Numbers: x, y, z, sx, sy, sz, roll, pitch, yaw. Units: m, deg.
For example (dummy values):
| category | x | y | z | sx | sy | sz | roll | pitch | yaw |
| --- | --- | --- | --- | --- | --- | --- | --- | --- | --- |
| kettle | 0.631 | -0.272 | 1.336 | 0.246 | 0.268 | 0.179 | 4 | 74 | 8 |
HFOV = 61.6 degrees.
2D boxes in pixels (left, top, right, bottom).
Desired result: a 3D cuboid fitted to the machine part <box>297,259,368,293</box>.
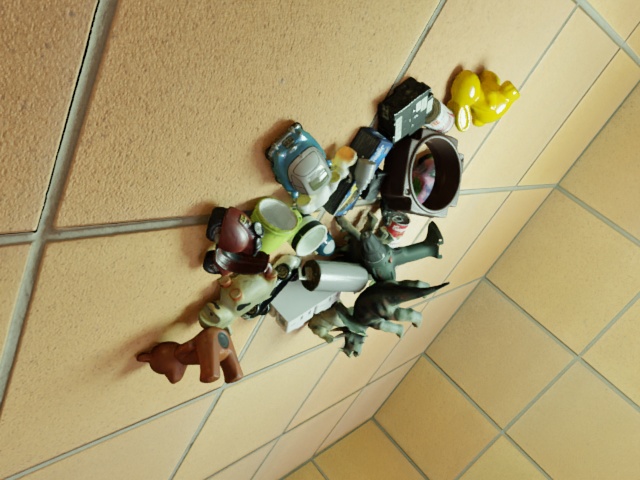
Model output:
| category | x | y | z | sx | sy | sz | roll | pitch | yaw |
| --- | --- | --- | --- | --- | --- | --- | --- | --- | --- |
| machine part | 0.037 | 0.091 | 1.336 | 0.243 | 0.079 | 0.079 | 6 | 125 | -44 |

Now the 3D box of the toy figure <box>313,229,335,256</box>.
| category | x | y | z | sx | sy | sz | roll | pitch | yaw |
| --- | --- | --- | --- | --- | --- | --- | --- | --- | --- |
| toy figure | -0.003 | -0.006 | 1.296 | 0.154 | 0.058 | 0.064 | 50 | 46 | -63 |

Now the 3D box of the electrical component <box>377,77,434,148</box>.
| category | x | y | z | sx | sy | sz | roll | pitch | yaw |
| --- | --- | --- | --- | --- | --- | --- | --- | --- | --- |
| electrical component | 0.187 | -0.282 | 1.170 | 0.134 | 0.058 | 0.114 | -38 | 156 | -17 |

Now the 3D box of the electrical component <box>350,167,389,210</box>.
| category | x | y | z | sx | sy | sz | roll | pitch | yaw |
| --- | --- | --- | --- | --- | --- | --- | --- | --- | --- |
| electrical component | 0.100 | -0.125 | 1.250 | 0.048 | 0.075 | 0.119 | -15 | 137 | -47 |

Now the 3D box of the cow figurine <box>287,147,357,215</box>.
| category | x | y | z | sx | sy | sz | roll | pitch | yaw |
| --- | --- | --- | --- | --- | --- | --- | --- | --- | --- |
| cow figurine | 0.013 | -0.120 | 1.132 | 0.167 | 0.068 | 0.098 | -39 | 159 | -7 |

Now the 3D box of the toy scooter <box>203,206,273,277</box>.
| category | x | y | z | sx | sy | sz | roll | pitch | yaw |
| --- | --- | --- | --- | --- | --- | --- | --- | --- | --- |
| toy scooter | -0.148 | 0.015 | 1.016 | 0.183 | 0.135 | 0.075 | 109 | -4 | -47 |

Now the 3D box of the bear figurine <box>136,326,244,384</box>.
| category | x | y | z | sx | sy | sz | roll | pitch | yaw |
| --- | --- | --- | --- | --- | --- | --- | --- | --- | --- |
| bear figurine | -0.278 | 0.259 | 1.128 | 0.196 | 0.132 | 0.120 | -25 | 156 | 17 |

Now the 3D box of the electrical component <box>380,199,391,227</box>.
| category | x | y | z | sx | sy | sz | roll | pitch | yaw |
| --- | --- | --- | --- | --- | --- | --- | --- | --- | --- |
| electrical component | 0.175 | -0.080 | 1.451 | 0.021 | 0.094 | 0.063 | -8 | 124 | 13 |

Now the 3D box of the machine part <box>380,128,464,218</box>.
| category | x | y | z | sx | sy | sz | roll | pitch | yaw |
| --- | --- | --- | --- | --- | --- | --- | --- | --- | --- |
| machine part | 0.248 | -0.157 | 1.279 | 0.201 | 0.087 | 0.201 | 8 | 93 | -38 |

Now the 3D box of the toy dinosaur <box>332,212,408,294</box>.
| category | x | y | z | sx | sy | sz | roll | pitch | yaw |
| --- | --- | --- | --- | --- | --- | --- | --- | --- | --- |
| toy dinosaur | 0.135 | 0.061 | 1.512 | 0.198 | 0.105 | 0.470 | -33 | 140 | 9 |

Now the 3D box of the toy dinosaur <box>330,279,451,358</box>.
| category | x | y | z | sx | sy | sz | roll | pitch | yaw |
| --- | --- | --- | --- | --- | --- | --- | --- | --- | --- |
| toy dinosaur | 0.159 | 0.171 | 1.406 | 0.192 | 0.131 | 0.404 | 11 | 142 | -16 |

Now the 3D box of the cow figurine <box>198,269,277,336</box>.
| category | x | y | z | sx | sy | sz | roll | pitch | yaw |
| --- | --- | --- | --- | --- | --- | --- | --- | --- | --- |
| cow figurine | -0.185 | 0.134 | 1.196 | 0.195 | 0.086 | 0.127 | -33 | 146 | -27 |

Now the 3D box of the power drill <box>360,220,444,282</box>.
| category | x | y | z | sx | sy | sz | roll | pitch | yaw |
| --- | --- | --- | --- | --- | --- | --- | --- | --- | --- |
| power drill | 0.208 | 0.025 | 1.368 | 0.207 | 0.086 | 0.231 | -24 | 142 | -7 |

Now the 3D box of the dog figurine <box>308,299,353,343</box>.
| category | x | y | z | sx | sy | sz | roll | pitch | yaw |
| --- | --- | --- | --- | --- | --- | --- | --- | --- | --- |
| dog figurine | 0.000 | 0.205 | 1.598 | 0.172 | 0.121 | 0.190 | -28 | 129 | 18 |

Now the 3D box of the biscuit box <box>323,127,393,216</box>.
| category | x | y | z | sx | sy | sz | roll | pitch | yaw |
| --- | --- | --- | --- | --- | --- | --- | --- | --- | --- |
| biscuit box | 0.075 | -0.149 | 1.190 | 0.059 | 0.063 | 0.202 | -4 | 133 | -57 |

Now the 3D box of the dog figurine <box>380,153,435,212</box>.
| category | x | y | z | sx | sy | sz | roll | pitch | yaw |
| --- | --- | --- | --- | --- | --- | --- | --- | --- | --- |
| dog figurine | 0.247 | -0.154 | 1.400 | 0.219 | 0.109 | 0.191 | 2 | 128 | -54 |

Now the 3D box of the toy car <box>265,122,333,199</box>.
| category | x | y | z | sx | sy | sz | roll | pitch | yaw |
| --- | --- | --- | --- | --- | --- | --- | --- | --- | --- |
| toy car | -0.028 | -0.138 | 1.004 | 0.109 | 0.103 | 0.161 | -44 | 157 | -6 |

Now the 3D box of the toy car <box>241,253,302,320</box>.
| category | x | y | z | sx | sy | sz | roll | pitch | yaw |
| --- | --- | --- | --- | --- | --- | --- | --- | --- | --- |
| toy car | -0.119 | 0.116 | 1.297 | 0.201 | 0.056 | 0.073 | -48 | 161 | 8 |

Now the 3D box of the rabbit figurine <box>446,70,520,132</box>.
| category | x | y | z | sx | sy | sz | roll | pitch | yaw |
| --- | --- | --- | --- | --- | --- | --- | --- | --- | --- |
| rabbit figurine | 0.375 | -0.354 | 1.321 | 0.173 | 0.122 | 0.162 | 13 | 128 | -46 |
